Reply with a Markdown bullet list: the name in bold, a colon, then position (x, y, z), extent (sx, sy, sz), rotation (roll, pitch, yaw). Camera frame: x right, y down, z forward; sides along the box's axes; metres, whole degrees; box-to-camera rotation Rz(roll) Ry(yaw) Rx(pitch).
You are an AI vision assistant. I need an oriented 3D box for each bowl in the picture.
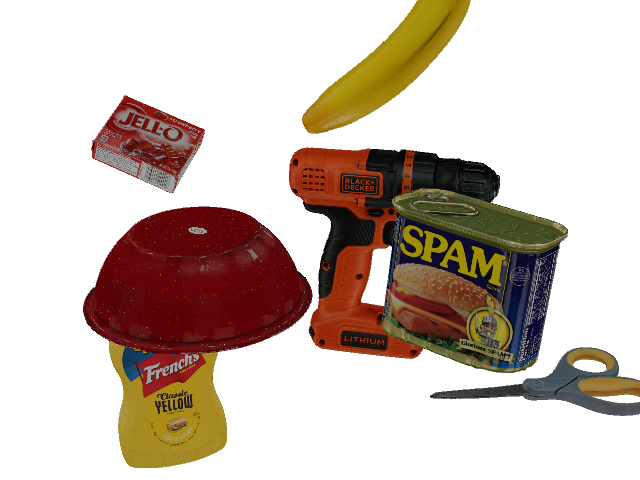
- **bowl**: position (-0.086, 0.018, 0.746), extent (0.162, 0.055, 0.162), rotation (-1, 23, 0)

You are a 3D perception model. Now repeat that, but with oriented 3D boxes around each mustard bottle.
- **mustard bottle**: position (-0.137, 0.103, 0.944), extent (0.096, 0.192, 0.058), rotation (-8, 20, -15)

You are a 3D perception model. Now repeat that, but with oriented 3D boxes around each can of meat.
- **can of meat**: position (0.088, 0.023, 0.637), extent (0.102, 0.084, 0.057), rotation (19, 23, 33)

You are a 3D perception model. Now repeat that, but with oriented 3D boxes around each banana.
- **banana**: position (0.062, -0.150, 0.798), extent (0.070, 0.197, 0.037), rotation (8, -34, 48)

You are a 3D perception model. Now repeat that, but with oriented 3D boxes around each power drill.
- **power drill**: position (0.062, 0.009, 0.956), extent (0.184, 0.188, 0.057), rotation (6, 18, 11)

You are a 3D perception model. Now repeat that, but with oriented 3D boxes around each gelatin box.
- **gelatin box**: position (-0.168, -0.095, 1.043), extent (0.089, 0.073, 0.030), rotation (24, -42, -1)

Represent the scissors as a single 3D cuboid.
- **scissors**: position (0.191, 0.119, 0.936), extent (0.201, 0.016, 0.096), rotation (6, 28, -4)
